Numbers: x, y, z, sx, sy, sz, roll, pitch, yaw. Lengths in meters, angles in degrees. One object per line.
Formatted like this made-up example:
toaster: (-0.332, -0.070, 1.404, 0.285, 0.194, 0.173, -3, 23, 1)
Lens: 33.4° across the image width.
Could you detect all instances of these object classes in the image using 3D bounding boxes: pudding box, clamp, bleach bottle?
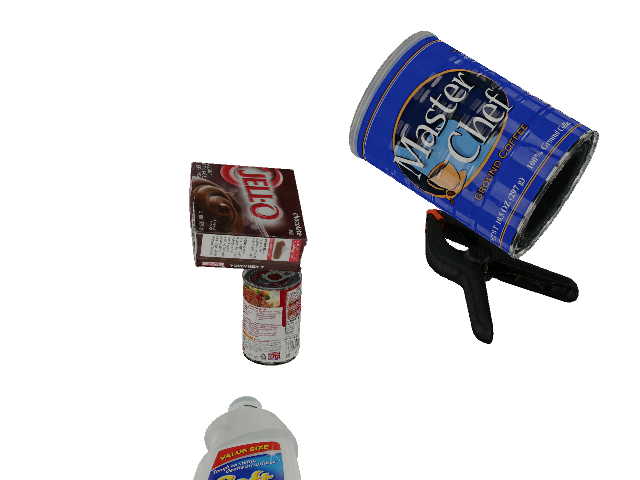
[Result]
pudding box: (-0.062, -0.021, 0.887, 0.090, 0.039, 0.113, 3, 36, -10)
clamp: (0.168, 0.025, 1.052, 0.120, 0.039, 0.171, -12, 47, -23)
bleach bottle: (-0.063, 0.204, 0.811, 0.102, 0.068, 0.251, -4, 28, -3)

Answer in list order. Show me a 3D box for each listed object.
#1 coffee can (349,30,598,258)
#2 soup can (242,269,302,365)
coffee can: (0.105, -0.067, 0.745, 0.140, 0.103, 0.102, 35, 12, 18)
soup can: (-0.056, 0.084, 1.224, 0.068, 0.102, 0.068, 2, 26, -1)
